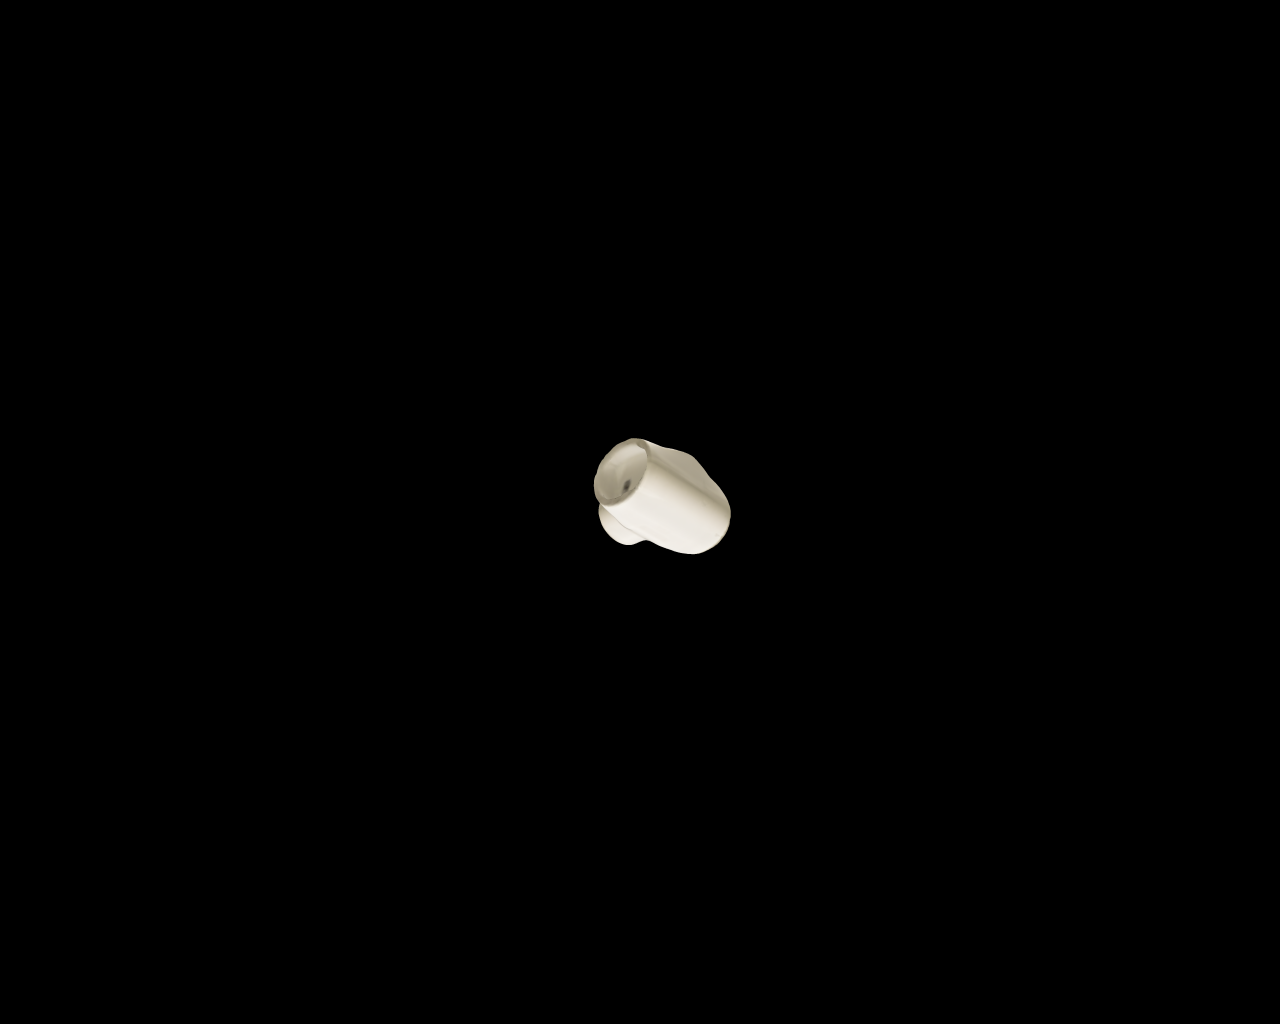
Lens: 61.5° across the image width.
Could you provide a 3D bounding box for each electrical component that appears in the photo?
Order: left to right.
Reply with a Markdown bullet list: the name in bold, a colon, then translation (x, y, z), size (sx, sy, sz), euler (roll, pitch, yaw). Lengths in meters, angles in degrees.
- **electrical component**: translation (0.001, -0.003, 0.650), size (0.079, 0.043, 0.077), euler (-24, -38, 34)
